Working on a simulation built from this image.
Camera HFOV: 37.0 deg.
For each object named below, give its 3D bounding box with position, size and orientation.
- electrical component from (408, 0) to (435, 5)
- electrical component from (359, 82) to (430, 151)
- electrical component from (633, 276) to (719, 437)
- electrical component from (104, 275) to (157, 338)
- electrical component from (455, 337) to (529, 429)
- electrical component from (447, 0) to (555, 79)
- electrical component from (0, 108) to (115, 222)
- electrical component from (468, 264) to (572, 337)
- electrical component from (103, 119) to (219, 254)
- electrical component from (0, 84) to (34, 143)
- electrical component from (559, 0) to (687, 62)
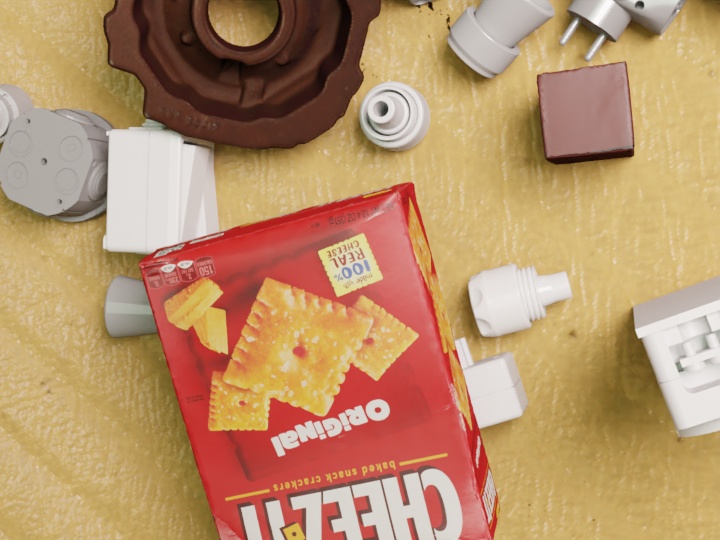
[{"bbox_3d":[0.064,-0.214,0.652,0.109,0.109,0.056,-15,85,14],"label":"electrical component"},{"bbox_3d":[0.020,-0.099,0.689,0.043,0.062,0.043,0,92,14],"label":"electrical component"},{"bbox_3d":[0.210,0.035,0.582,0.105,0.186,0.060,-21,86,14],"label":"electrical component"},{"bbox_3d":[-0.138,0.028,0.744,0.065,0.044,0.044,4,92,9],"label":"electrical component"},{"bbox_3d":[0.056,0.066,0.693,0.083,0.047,0.075,-19,87,14],"label":"electrical component"},{"bbox_3d":[0.088,-0.154,0.675,0.045,0.045,0.055,47,117,9],"label":"electrical component"},{"bbox_3d":[-0.208,-0.074,0.753,0.080,0.051,0.080,0,92,14],"label":"electrical component"},{"bbox_3d":[0.102,0.016,0.682,0.062,0.043,0.043,-14,88,13],"label":"electrical component"},{"bbox_3d":[-0.131,-0.058,0.728,0.061,0.062,0.096,2,92,14],"label":"electrical component"},{"bbox_3d":[-0.259,-0.108,0.754,0.040,0.078,0.040,1,103,4],"label":"electrical component"},{"bbox_3d":[0.154,-0.168,0.664,0.077,0.044,0.079,35,100,11],"label":"electrical component"}]
